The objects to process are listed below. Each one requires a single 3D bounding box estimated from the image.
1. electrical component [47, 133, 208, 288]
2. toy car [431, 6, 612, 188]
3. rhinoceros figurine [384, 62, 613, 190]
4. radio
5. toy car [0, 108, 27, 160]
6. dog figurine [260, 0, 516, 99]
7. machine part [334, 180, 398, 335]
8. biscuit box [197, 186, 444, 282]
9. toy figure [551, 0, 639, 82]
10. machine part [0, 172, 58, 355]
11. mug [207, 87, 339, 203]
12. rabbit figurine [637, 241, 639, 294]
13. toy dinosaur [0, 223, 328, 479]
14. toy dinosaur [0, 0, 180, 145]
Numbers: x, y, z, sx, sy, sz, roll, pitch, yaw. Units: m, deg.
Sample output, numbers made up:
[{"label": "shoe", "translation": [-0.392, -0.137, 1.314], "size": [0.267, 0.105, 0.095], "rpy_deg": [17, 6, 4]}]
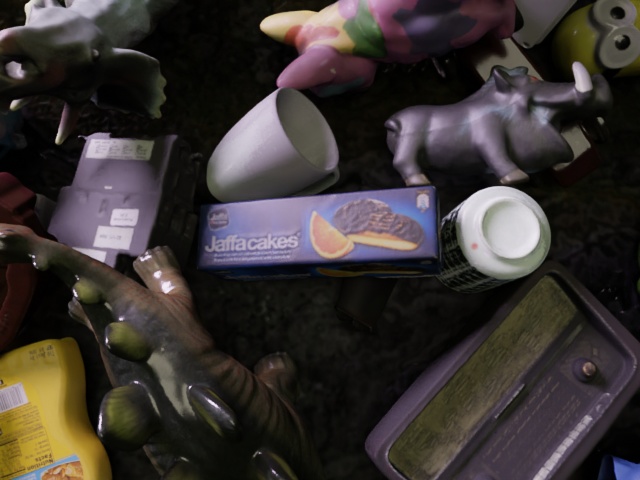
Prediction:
[{"label": "electrical component", "translation": [-0.167, -0.021, 0.461], "size": [0.115, 0.058, 0.134], "rpy_deg": [7, 78, 25]}, {"label": "toy car", "translation": [0.193, -0.142, 0.524], "size": [0.089, 0.053, 0.202], "rpy_deg": [-37, 84, 11]}, {"label": "rhinoceros figurine", "translation": [0.155, -0.097, 0.479], "size": [0.190, 0.073, 0.112], "rpy_deg": [-8, 82, 19]}, {"label": "radio", "translation": [0.160, 0.141, 0.461], "size": [0.131, 0.073, 0.229], "rpy_deg": [44, 81, 5]}, {"label": "toy car", "translation": [-0.315, -0.101, 0.460], "size": [0.162, 0.103, 0.109], "rpy_deg": [-26, 101, 24]}, {"label": "dog figurine", "translation": [0.054, -0.205, 0.454], "size": [0.219, 0.191, 0.108], "rpy_deg": [-19, 67, 2]}, {"label": "machine part", "translation": [0.051, 0.017, 0.498], "size": [0.084, 0.039, 0.139], "rpy_deg": [18, 77, -8]}, {"label": "biscuit box", "translation": [-0.001, -0.001, 0.454], "size": [0.203, 0.059, 0.063], "rpy_deg": [-4, 74, 14]}, {"label": "toy figure", "translation": [0.322, -0.197, 0.533], "size": [0.180, 0.089, 0.082], "rpy_deg": [-10, 68, -14]}, {"label": "machine part", "translation": [-0.293, 0.013, 0.405], "size": [0.179, 0.056, 0.179], "rpy_deg": [-1, 109, -4]}, {"label": "mug", "translation": [-0.042, -0.069, 0.482], "size": [0.107, 0.109, 0.081], "rpy_deg": [-25, 59, 29]}, {"label": "rabbit figurine", "translation": [0.351, -0.001, 0.451], "size": [0.159, 0.170, 0.121], "rpy_deg": [-30, 82, -9]}, {"label": "toy dinosaur", "translation": [-0.052, 0.154, 0.385], "size": [0.105, 0.199, 0.470], "rpy_deg": [-41, 117, 1]}, {"label": "toy dinosaur", "translation": [-0.190, -0.257, 0.483], "size": [0.131, 0.192, 0.405], "rpy_deg": [16, 47, -33]}]
